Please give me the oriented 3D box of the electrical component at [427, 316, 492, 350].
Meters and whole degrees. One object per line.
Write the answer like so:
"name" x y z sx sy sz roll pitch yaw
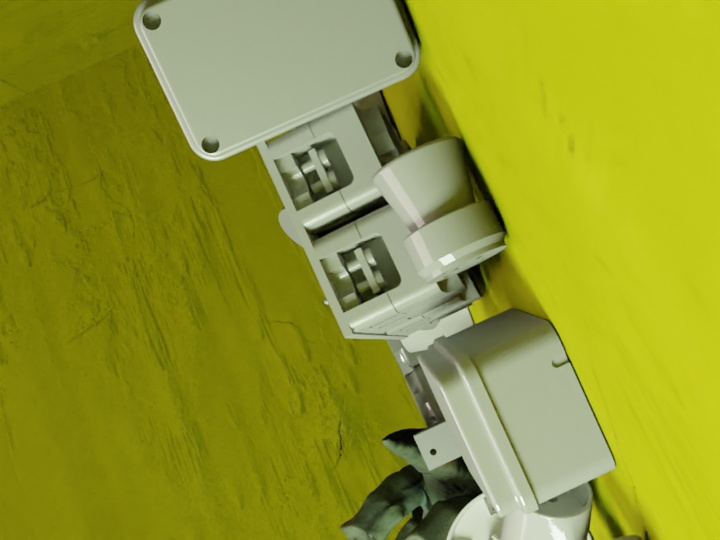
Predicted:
"electrical component" 0.082 0.082 0.630 0.075 0.047 0.083 -118 4 -71

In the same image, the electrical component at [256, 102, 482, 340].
"electrical component" 0.015 -0.021 0.608 0.105 0.060 0.186 65 -172 8

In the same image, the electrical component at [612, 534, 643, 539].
"electrical component" 0.121 0.153 0.462 0.079 0.043 0.077 67 178 -57

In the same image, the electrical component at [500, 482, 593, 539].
"electrical component" 0.104 0.138 0.589 0.079 0.043 0.077 -46 -34 -52

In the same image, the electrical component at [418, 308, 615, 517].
"electrical component" 0.072 0.067 0.530 0.113 0.057 0.078 -141 27 -87

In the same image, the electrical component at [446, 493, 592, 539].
"electrical component" 0.106 0.192 0.712 0.099 0.099 0.064 65 -175 14

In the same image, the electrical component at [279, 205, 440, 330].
"electrical component" 0.000 0.000 0.741 0.138 0.073 0.052 39 151 -18

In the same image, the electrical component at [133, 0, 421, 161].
"electrical component" -0.037 -0.107 0.493 0.057 0.113 0.078 -109 -5 -74

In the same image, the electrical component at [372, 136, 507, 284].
"electrical component" 0.037 -0.027 0.492 0.045 0.045 0.055 75 170 -83

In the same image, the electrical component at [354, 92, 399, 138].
"electrical component" -0.003 -0.094 0.753 0.055 0.050 0.089 -115 1 -49

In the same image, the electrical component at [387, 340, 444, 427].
"electrical component" 0.056 0.058 0.935 0.089 0.062 0.150 70 175 -77

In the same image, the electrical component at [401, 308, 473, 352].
"electrical component" 0.051 0.015 0.843 0.099 0.064 0.099 -18 -90 -79
